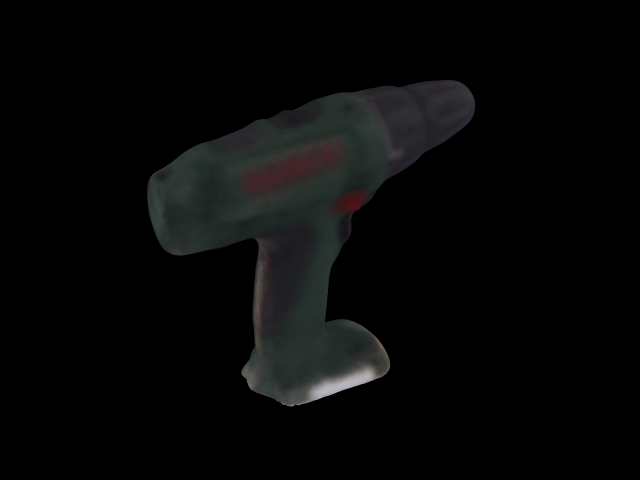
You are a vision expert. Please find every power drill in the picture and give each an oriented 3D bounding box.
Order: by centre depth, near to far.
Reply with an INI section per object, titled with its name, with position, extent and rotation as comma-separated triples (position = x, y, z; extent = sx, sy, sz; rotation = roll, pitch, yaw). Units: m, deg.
[power drill]
position = 0.004, 0.001, 0.400
extent = 0.230, 0.208, 0.075
rotation = -12, 27, -24
